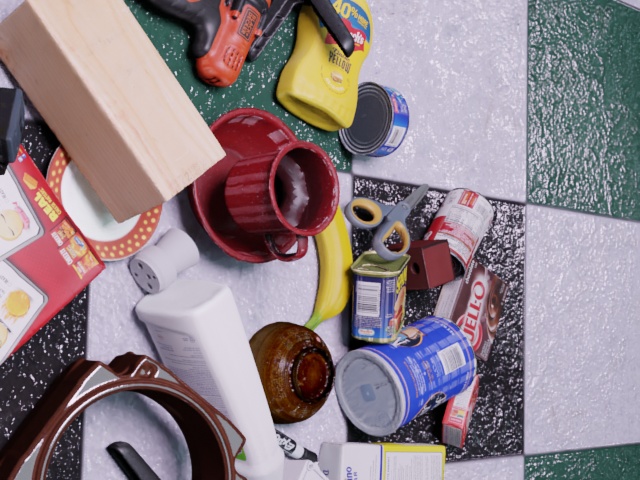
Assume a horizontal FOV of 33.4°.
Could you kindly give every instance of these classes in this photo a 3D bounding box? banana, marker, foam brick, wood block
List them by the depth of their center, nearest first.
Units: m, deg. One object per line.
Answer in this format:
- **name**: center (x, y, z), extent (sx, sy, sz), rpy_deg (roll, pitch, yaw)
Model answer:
- **wood block**: center (-0.192, -0.130, 0.968), extent (0.090, 0.091, 0.206), rpy_deg (-44, 106, -39)
- **marker**: center (-0.044, 0.219, 1.163), extent (0.121, 0.020, 0.020), rpy_deg (39, 62, -35)
- **banana**: center (0.005, 0.003, 1.209), extent (0.069, 0.037, 0.198), rpy_deg (-10, 94, -48)
- **foam brick**: center (0.115, 0.030, 1.287), extent (0.051, 0.078, 0.053), rpy_deg (-17, 98, -42)

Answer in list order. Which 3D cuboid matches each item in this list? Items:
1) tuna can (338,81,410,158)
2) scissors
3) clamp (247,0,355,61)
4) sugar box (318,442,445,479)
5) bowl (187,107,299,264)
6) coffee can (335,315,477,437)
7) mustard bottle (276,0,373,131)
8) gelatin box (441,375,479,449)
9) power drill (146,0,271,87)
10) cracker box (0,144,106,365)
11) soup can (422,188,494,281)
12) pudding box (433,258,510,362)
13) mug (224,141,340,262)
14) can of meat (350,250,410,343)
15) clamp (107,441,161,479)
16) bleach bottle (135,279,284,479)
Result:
- **tuna can**: center (0.062, -0.139, 1.241), extent (0.033, 0.086, 0.086), rpy_deg (5, 84, -45)
- **scissors**: center (0.081, -0.043, 1.277), extent (0.096, 0.016, 0.201), rpy_deg (35, 33, -9)
- **clamp**: center (-0.030, -0.269, 1.173), extent (0.039, 0.120, 0.171), rpy_deg (84, -1, -69)
- **sugar box**: center (0.073, 0.285, 1.254), extent (0.175, 0.048, 0.093), rpy_deg (11, 79, -39)
- **bowl**: center (-0.084, -0.055, 1.116), extent (0.161, 0.055, 0.162), rpy_deg (3, 85, -44)
- **coffee can**: center (0.101, 0.156, 1.248), extent (0.140, 0.103, 0.103), rpy_deg (-20, 101, -43)
- **mustard bottle**: center (0.015, -0.228, 1.220), extent (0.096, 0.058, 0.191), rpy_deg (27, 69, -34)
- **gelatin box**: center (0.176, 0.213, 1.338), extent (0.089, 0.030, 0.073), rpy_deg (77, 31, -62)
- **power drill**: center (-0.125, -0.276, 1.088), extent (0.187, 0.057, 0.184), rpy_deg (33, 65, -37)
- **cracker box**: center (-0.308, 0.025, 0.887), extent (0.213, 0.072, 0.164), rpy_deg (-47, 117, -34)
- **soup can**: center (0.172, -0.008, 1.350), extent (0.068, 0.069, 0.102), rpy_deg (50, 56, -30)
- **pudding box**: center (0.194, 0.089, 1.385), extent (0.090, 0.039, 0.113), rpy_deg (35, 65, -37)
- **mug**: center (-0.039, -0.036, 1.061), extent (0.093, 0.082, 0.117), rpy_deg (-15, 97, -43)
- **can of meat**: center (0.068, 0.064, 1.226), extent (0.102, 0.057, 0.084), rpy_deg (-42, 135, -72)
- **clamp**: center (-0.143, 0.304, 1.050), extent (0.209, 0.036, 0.164), rpy_deg (28, 70, -35)
- **bleach bottle**: center (-0.098, 0.165, 1.073), extent (0.068, 0.103, 0.251), rpy_deg (-36, 118, -40)
